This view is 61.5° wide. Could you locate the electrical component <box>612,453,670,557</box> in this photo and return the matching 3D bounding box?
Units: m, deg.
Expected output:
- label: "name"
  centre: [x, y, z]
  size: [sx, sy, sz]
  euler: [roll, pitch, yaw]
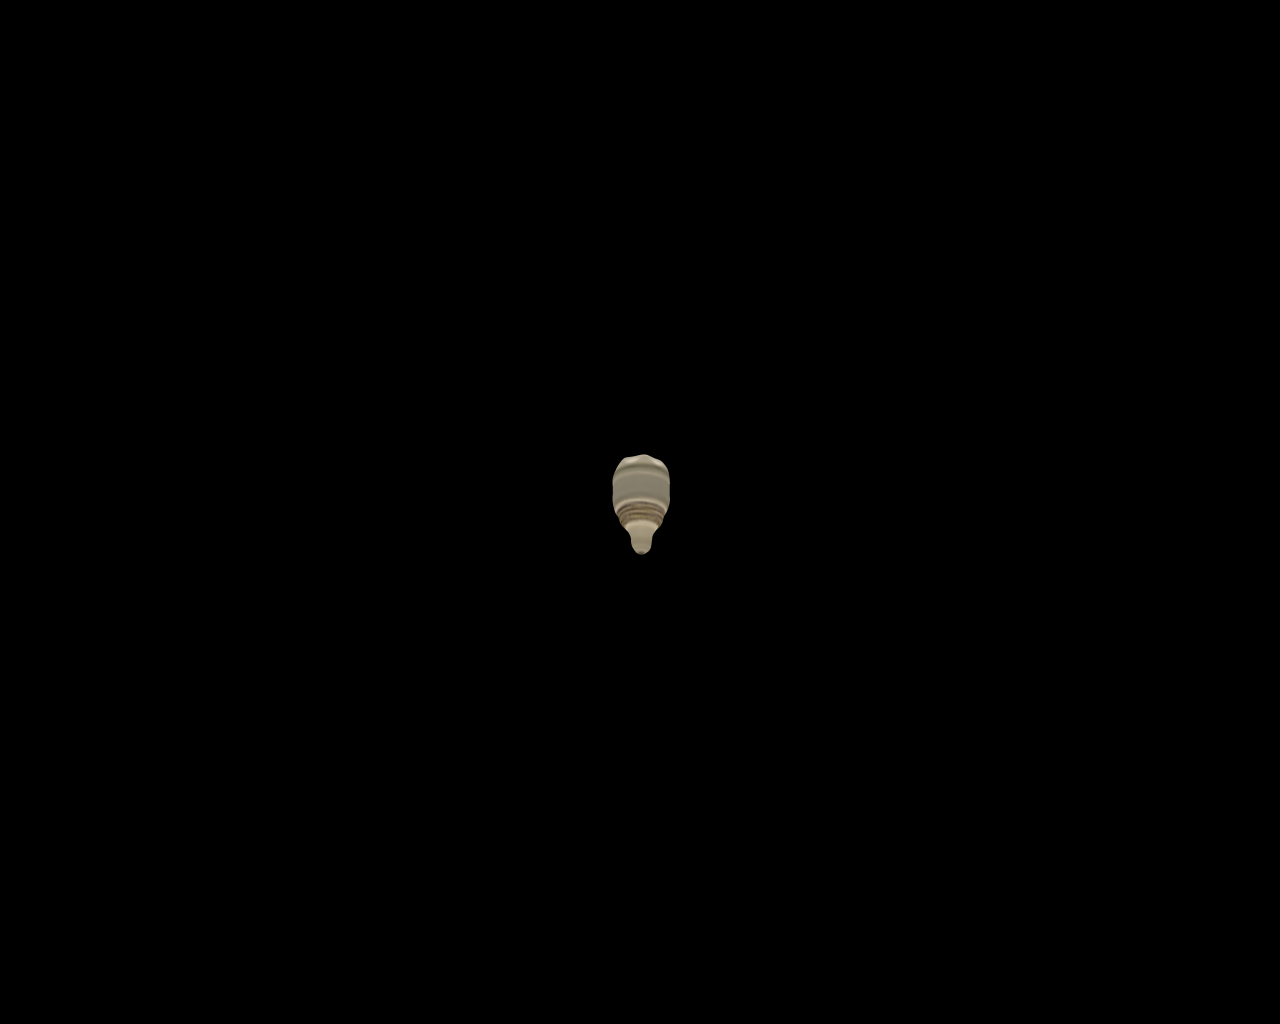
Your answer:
- label: "electrical component"
  centre: [0.001, -0.003, 0.650]
  size: [0.035, 0.061, 0.035]
  euler: [0, -26, 0]
